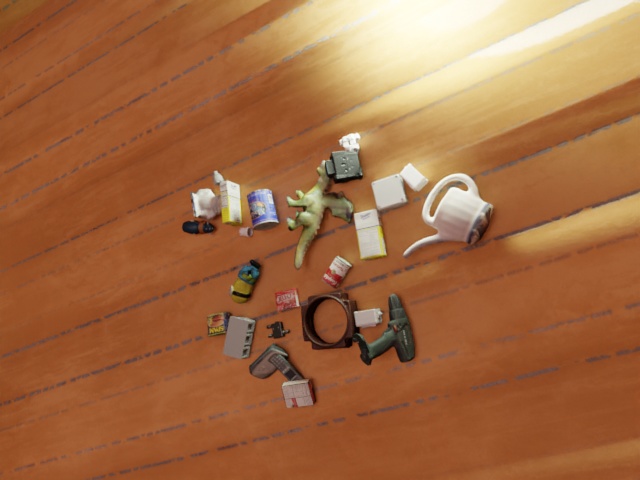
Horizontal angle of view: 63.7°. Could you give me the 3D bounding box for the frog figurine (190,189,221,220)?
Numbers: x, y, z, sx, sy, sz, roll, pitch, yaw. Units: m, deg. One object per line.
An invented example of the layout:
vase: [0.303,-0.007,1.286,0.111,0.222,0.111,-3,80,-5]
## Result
frog figurine: [-0.466,-0.155,2.201,0.160,0.120,0.140,-8,65,-13]

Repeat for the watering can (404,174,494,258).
watering can: [0.443,-0.052,1.748,0.226,0.103,0.347,29,93,25]

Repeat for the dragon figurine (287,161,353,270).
dragon figurine: [0.006,-0.099,1.964,0.242,0.121,0.414,-7,79,15]
